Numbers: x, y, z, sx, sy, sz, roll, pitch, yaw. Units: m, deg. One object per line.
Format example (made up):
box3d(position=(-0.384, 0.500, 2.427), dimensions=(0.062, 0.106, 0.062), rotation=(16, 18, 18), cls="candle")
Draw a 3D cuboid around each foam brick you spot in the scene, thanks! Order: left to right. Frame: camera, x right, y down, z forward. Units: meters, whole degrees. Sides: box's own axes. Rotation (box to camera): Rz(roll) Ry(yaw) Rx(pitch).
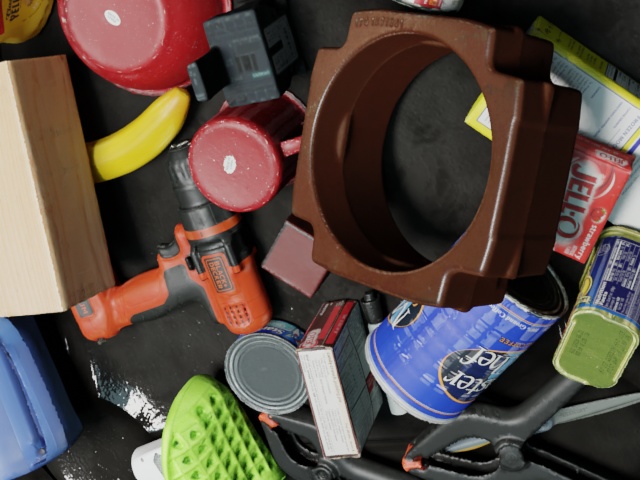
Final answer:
box3d(position=(-0.006, 0.001, 0.901), dimensions=(0.053, 0.078, 0.051), rotation=(32, 121, 5), cls="foam brick")

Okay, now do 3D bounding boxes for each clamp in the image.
box3d(position=(0.019, 0.213, 1.010), dimensions=(0.120, 0.039, 0.171), rotation=(-38, 97, 27), cls="clamp")
box3d(position=(0.170, 0.168, 0.919), dimensions=(0.210, 0.036, 0.164), rotation=(-5, 111, 22), cls="clamp")

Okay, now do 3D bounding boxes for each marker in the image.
box3d(position=(0.058, 0.101, 0.956), dimensions=(0.020, 0.020, 0.121), rotation=(-8, 111, 22), cls="marker")

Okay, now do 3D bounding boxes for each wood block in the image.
box3d(position=(-0.253, -0.046, 0.908), dimensions=(0.091, 0.090, 0.206), rotation=(-7, 101, 22), cls="wood block")

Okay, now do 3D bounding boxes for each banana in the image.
box3d(position=(-0.192, -0.084, 0.943), dimensions=(0.198, 0.037, 0.069), rotation=(-10, 131, 21), cls="banana")

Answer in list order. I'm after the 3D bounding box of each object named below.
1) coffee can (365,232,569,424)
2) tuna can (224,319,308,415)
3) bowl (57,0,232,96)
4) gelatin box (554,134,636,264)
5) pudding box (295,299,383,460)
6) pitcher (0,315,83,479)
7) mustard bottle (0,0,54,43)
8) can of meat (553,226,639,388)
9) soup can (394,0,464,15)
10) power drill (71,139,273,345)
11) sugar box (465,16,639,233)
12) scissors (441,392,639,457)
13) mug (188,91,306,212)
box3d(position=(0.118, 0.068, 0.873), dimensions=(0.103, 0.102, 0.140), rotation=(39, 120, -1), cls="coffee can")
box3d(position=(-0.043, 0.117, 0.991), dimensions=(0.086, 0.033, 0.086), rotation=(8, 116, 16), cls="tuna can")
box3d(position=(-0.157, -0.190, 0.879), dimensions=(0.162, 0.055, 0.162), rotation=(8, 115, 16), cls="bowl")
box3d(position=(0.182, -0.036, 0.796), dimensions=(0.073, 0.030, 0.089), rotation=(24, 127, 8), cls="gelatin box")
box3d(position=(0.018, 0.122, 0.939), dimensions=(0.039, 0.090, 0.113), rotation=(-8, 111, 21), cls="pudding box")
box3d(position=(-0.325, 0.106, 1.029), dimensions=(0.149, 0.145, 0.243), rotation=(-14, 106, 8), cls="pitcher")
box3d(position=(-0.281, -0.189, 0.843), dimensions=(0.058, 0.191, 0.096), rotation=(18, 118, 10), cls="mustard bottle")
box3d(position=(0.222, 0.055, 0.820), dimensions=(0.057, 0.083, 0.102), rotation=(21, 146, 13), cls="can of meat")
box3d(position=(0.087, -0.223, 0.771), dimensions=(0.068, 0.068, 0.102), rotation=(23, 119, 8), cls="soup can")
box3d(position=(-0.150, 0.012, 0.967), dimensions=(0.188, 0.057, 0.184), rotation=(-13, 107, 24), cls="power drill")
box3d(position=(0.209, -0.081, 0.807), dimensions=(0.176, 0.048, 0.093), rotation=(34, 122, -2), cls="sugar box")
box3d(position=(0.177, 0.147, 0.938), dimensions=(0.202, 0.016, 0.096), rotation=(-36, 99, 28), cls="scissors")
box3d(position=(-0.047, -0.075, 0.877), dimensions=(0.117, 0.081, 0.093), rotation=(-9, 110, 23), cls="mug")
